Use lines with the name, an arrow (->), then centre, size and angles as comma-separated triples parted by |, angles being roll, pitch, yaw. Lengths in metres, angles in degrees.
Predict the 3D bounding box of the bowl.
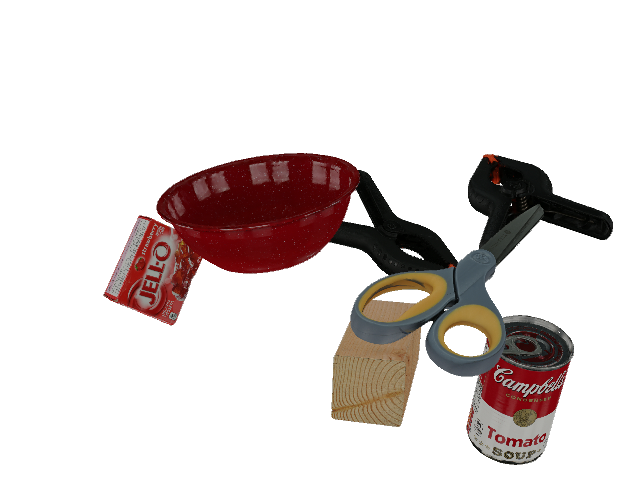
bowl -> -0.045, -0.018, 0.846 | 0.162, 0.055, 0.162 | -8, 23, 3

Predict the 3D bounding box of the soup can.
soup can -> 0.158, 0.120, 0.858 | 0.068, 0.102, 0.068 | 5, 32, -3

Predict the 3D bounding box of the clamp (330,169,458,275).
clamp -> 0.069, -0.002, 1.250 | 0.210, 0.036, 0.164 | 38, 43, 26

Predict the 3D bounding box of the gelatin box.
gelatin box -> -0.162, 0.030, 1.053 | 0.073, 0.089, 0.030 | 28, -8, -38

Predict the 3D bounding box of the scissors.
scissors -> 0.106, 0.028, 0.648 | 0.201, 0.016, 0.096 | -21, 44, -36

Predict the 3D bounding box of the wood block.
wood block -> 0.077, 0.156, 1.405 | 0.091, 0.090, 0.206 | 5, 18, 9

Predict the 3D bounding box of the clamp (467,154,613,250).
clamp -> 0.195, -0.035, 0.993 | 0.120, 0.039, 0.171 | -3, 33, -1
